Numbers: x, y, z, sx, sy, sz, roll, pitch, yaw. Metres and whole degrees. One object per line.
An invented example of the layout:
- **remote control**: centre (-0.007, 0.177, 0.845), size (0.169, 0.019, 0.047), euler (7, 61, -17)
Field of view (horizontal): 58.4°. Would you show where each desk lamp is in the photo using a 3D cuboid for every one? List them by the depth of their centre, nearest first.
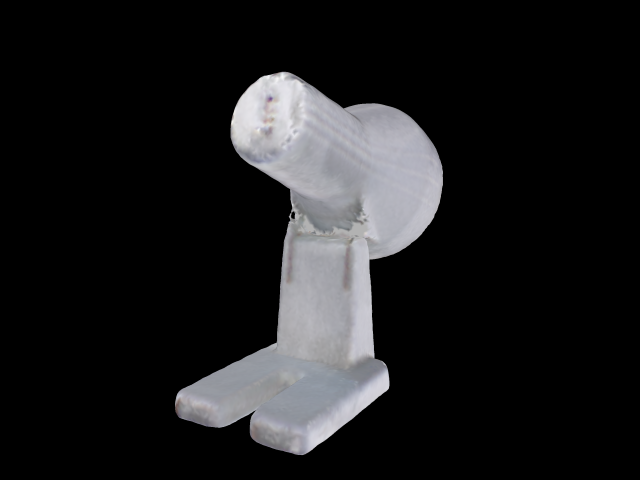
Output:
- **desk lamp**: centre (0.004, 0.001, 0.400), size (0.117, 0.213, 0.204), euler (4, 8, 28)
